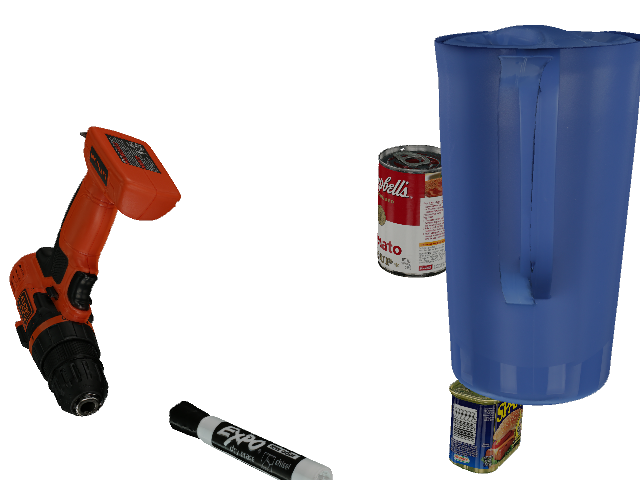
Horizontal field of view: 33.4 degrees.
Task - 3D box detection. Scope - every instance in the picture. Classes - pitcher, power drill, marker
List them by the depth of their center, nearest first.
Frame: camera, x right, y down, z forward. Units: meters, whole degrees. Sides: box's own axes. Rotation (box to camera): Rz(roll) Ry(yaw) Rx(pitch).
[{"bbox_3d":[-0.045,0.120,0.626,0.121,0.020,0.020,16,10,38],"label":"marker"},{"bbox_3d":[0.139,-0.017,0.701,0.149,0.243,0.145,-10,17,-27],"label":"pitcher"},{"bbox_3d":[-0.180,0.020,0.839,0.057,0.188,0.185,16,24,-39],"label":"power drill"}]

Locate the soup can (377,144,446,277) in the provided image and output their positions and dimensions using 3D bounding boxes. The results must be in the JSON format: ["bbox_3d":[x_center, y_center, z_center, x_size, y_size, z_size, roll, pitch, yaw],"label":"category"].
[{"bbox_3d":[0.084,-0.026,0.946,0.068,0.102,0.068,0,23,0],"label":"soup can"}]

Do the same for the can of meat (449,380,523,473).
[{"bbox_3d":[0.175,0.185,1.118,0.058,0.084,0.101,11,18,31],"label":"can of meat"}]
